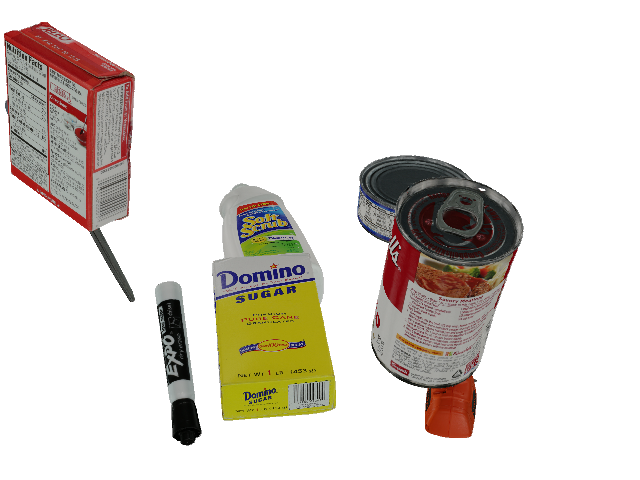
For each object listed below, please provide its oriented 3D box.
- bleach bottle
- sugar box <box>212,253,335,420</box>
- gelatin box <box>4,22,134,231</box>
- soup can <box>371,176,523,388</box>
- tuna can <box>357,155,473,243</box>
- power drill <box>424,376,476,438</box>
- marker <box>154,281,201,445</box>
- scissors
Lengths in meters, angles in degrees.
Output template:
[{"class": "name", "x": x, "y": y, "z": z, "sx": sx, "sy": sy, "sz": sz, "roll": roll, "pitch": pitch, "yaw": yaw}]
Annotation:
[{"class": "bleach bottle", "x": -0.074, "y": -0.001, "z": 1.225, "sx": 0.102, "sy": 0.068, "sz": 0.251, "roll": -7, "pitch": 29, "yaw": -14}, {"class": "sugar box", "x": -0.044, "y": 0.077, "z": 0.918, "sx": 0.093, "sy": 0.048, "sz": 0.176, "roll": -4, "pitch": 36, "yaw": -7}, {"class": "gelatin box", "x": -0.133, "y": -0.061, "z": 0.565, "sx": 0.073, "sy": 0.089, "sz": 0.030, "roll": 32, "pitch": 40, "yaw": 30}, {"class": "soup can", "x": 0.067, "y": 0.025, "z": 0.591, "sx": 0.068, "sy": 0.102, "sz": 0.068, "roll": 4, "pitch": 43, "yaw": -4}, {"class": "tuna can", "x": 0.070, "y": -0.029, "z": 0.792, "sx": 0.086, "sy": 0.034, "sz": 0.086, "roll": 3, "pitch": 32, "yaw": -2}, {"class": "power drill", "x": 0.148, "y": 0.116, "z": 1.149, "sx": 0.057, "sy": 0.188, "sz": 0.184, "roll": 8, "pitch": 25, "yaw": 8}, {"class": "marker", "x": -0.096, "y": 0.082, "z": 0.720, "sx": 0.020, "sy": 0.121, "sz": 0.020, "roll": -9, "pitch": -36, "yaw": -7}, {"class": "scissors", "x": -0.213, "y": -0.046, "z": 0.944, "sx": 0.016, "sy": 0.201, "sz": 0.096, "roll": -26, "pitch": 23, "yaw": 10}]
